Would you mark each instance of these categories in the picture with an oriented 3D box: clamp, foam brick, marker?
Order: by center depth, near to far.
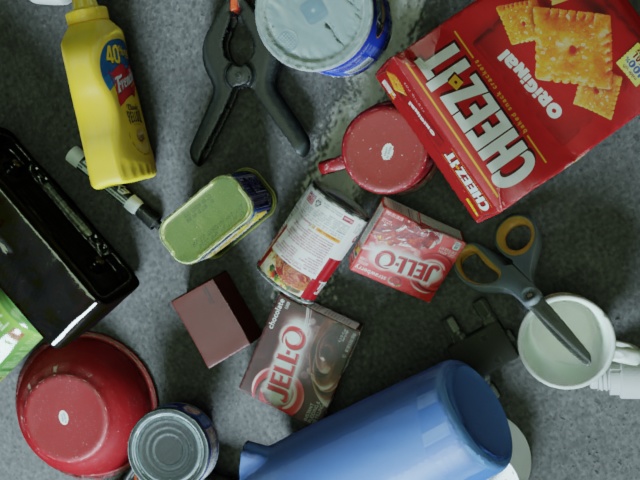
[{"bbox_3d":[-0.083,-0.152,1.045,0.120,0.039,0.171,-13,89,6],"label":"clamp"},{"bbox_3d":[-0.102,0.078,1.067,0.053,0.051,0.078,-29,90,13],"label":"foam brick"},{"bbox_3d":[-0.209,-0.052,1.090,0.121,0.020,0.020,39,102,5],"label":"marker"}]

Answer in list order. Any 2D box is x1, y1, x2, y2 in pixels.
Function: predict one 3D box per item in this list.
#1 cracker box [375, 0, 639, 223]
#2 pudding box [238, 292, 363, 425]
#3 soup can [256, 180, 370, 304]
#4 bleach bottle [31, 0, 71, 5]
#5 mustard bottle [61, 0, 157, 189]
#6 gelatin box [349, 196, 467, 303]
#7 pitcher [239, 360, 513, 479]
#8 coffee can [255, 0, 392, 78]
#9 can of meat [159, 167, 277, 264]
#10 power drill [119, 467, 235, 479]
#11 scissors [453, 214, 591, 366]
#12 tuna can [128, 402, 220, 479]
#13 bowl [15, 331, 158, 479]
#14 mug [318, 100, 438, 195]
[{"bbox_3d":[0.185,-0.143,0.938,0.213,0.072,0.164,-35,89,-12],"label":"cracker box"},{"bbox_3d":[-0.018,0.117,1.060,0.090,0.039,0.113,25,101,7],"label":"pudding box"},{"bbox_3d":[-0.007,0.001,1.031,0.068,0.068,0.102,35,101,5],"label":"soup can"},{"bbox_3d":[-0.206,-0.300,1.041,0.251,0.068,0.102,-15,93,15],"label":"bleach bottle"},{"bbox_3d":[-0.210,-0.149,1.037,0.058,0.096,0.191,-11,96,14],"label":"mustard bottle"},{"bbox_3d":[0.083,0.010,1.013,0.089,0.030,0.073,24,113,-13],"label":"gelatin box"},{"bbox_3d":[0.058,0.216,0.985,0.243,0.149,0.145,-33,58,27],"label":"pitcher"},{"bbox_3d":[0.007,-0.202,0.968,0.103,0.140,0.103,1,96,11],"label":"coffee can"},{"bbox_3d":[-0.099,-0.022,1.039,0.102,0.084,0.057,-39,88,13],"label":"can of meat"},{"bbox_3d":[-0.125,0.290,1.091,0.188,0.057,0.184,34,101,6],"label":"power drill"},{"bbox_3d":[0.198,0.035,0.956,0.096,0.202,0.016,-49,128,-7],"label":"scissors"},{"bbox_3d":[-0.144,0.204,1.047,0.086,0.033,0.086,0,90,11],"label":"tuna can"},{"bbox_3d":[-0.253,0.178,1.106,0.162,0.055,0.162,1,96,11],"label":"bowl"},{"bbox_3d":[0.054,-0.083,1.002,0.117,0.081,0.093,-12,94,12],"label":"mug"}]
